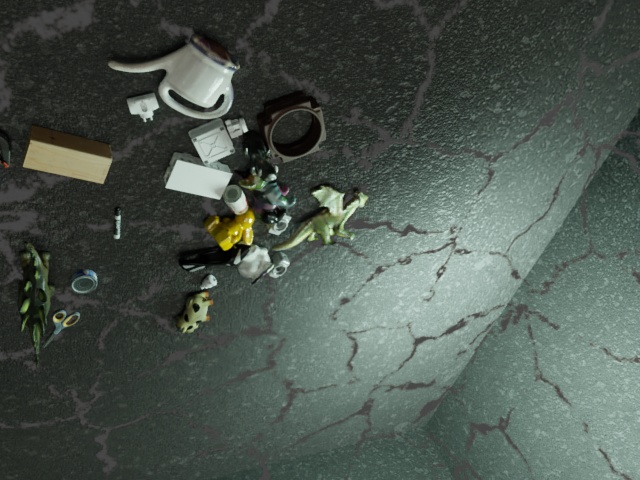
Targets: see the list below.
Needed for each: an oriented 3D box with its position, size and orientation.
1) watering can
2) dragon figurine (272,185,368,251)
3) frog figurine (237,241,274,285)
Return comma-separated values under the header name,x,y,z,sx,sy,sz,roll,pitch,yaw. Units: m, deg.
name,x,y,z,sx,sy,sz,roll,pitch,yaw
watering can,-0.370,-0.463,1.407,0.344,0.106,0.222,23,114,-41
dragon figurine,0.006,-0.099,1.968,0.412,0.124,0.238,-13,116,-20
frog figurine,-0.266,0.071,1.968,0.136,0.124,0.158,-37,100,19
